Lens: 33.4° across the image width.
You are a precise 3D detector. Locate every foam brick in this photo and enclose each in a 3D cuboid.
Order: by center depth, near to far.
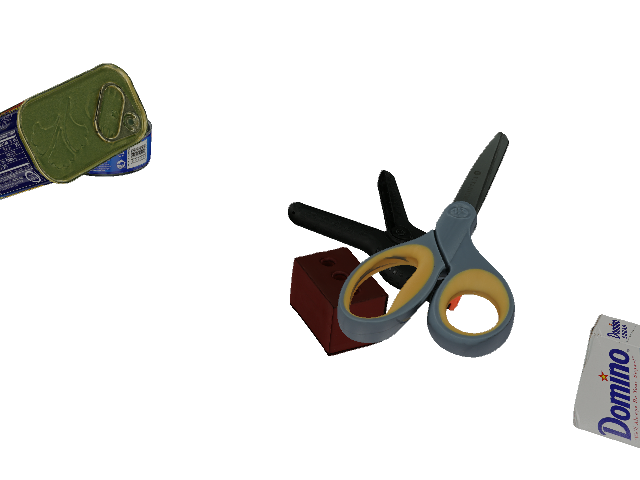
[{"bbox_3d":[0.014,0.050,0.893,0.052,0.051,0.078,-13,37,-24],"label":"foam brick"}]

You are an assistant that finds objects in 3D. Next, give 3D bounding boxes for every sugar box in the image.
[{"bbox_3d":[0.295,0.129,0.844,0.176,0.093,0.048,14,26,21],"label":"sugar box"}]

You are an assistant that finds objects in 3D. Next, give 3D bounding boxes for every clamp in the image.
[{"bbox_3d":[0.073,0.003,1.197,0.164,0.036,0.210,-16,51,-35],"label":"clamp"}]

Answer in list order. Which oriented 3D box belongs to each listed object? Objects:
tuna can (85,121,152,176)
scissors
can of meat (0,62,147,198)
[{"bbox_3d":[-0.192,-0.087,0.940,0.086,0.034,0.086,5,26,-2],"label":"tuna can"},{"bbox_3d":[0.088,0.000,0.577,0.096,0.016,0.201,25,45,30],"label":"scissors"},{"bbox_3d":[-0.180,-0.070,0.707,0.084,0.057,0.101,-12,19,39],"label":"can of meat"}]
